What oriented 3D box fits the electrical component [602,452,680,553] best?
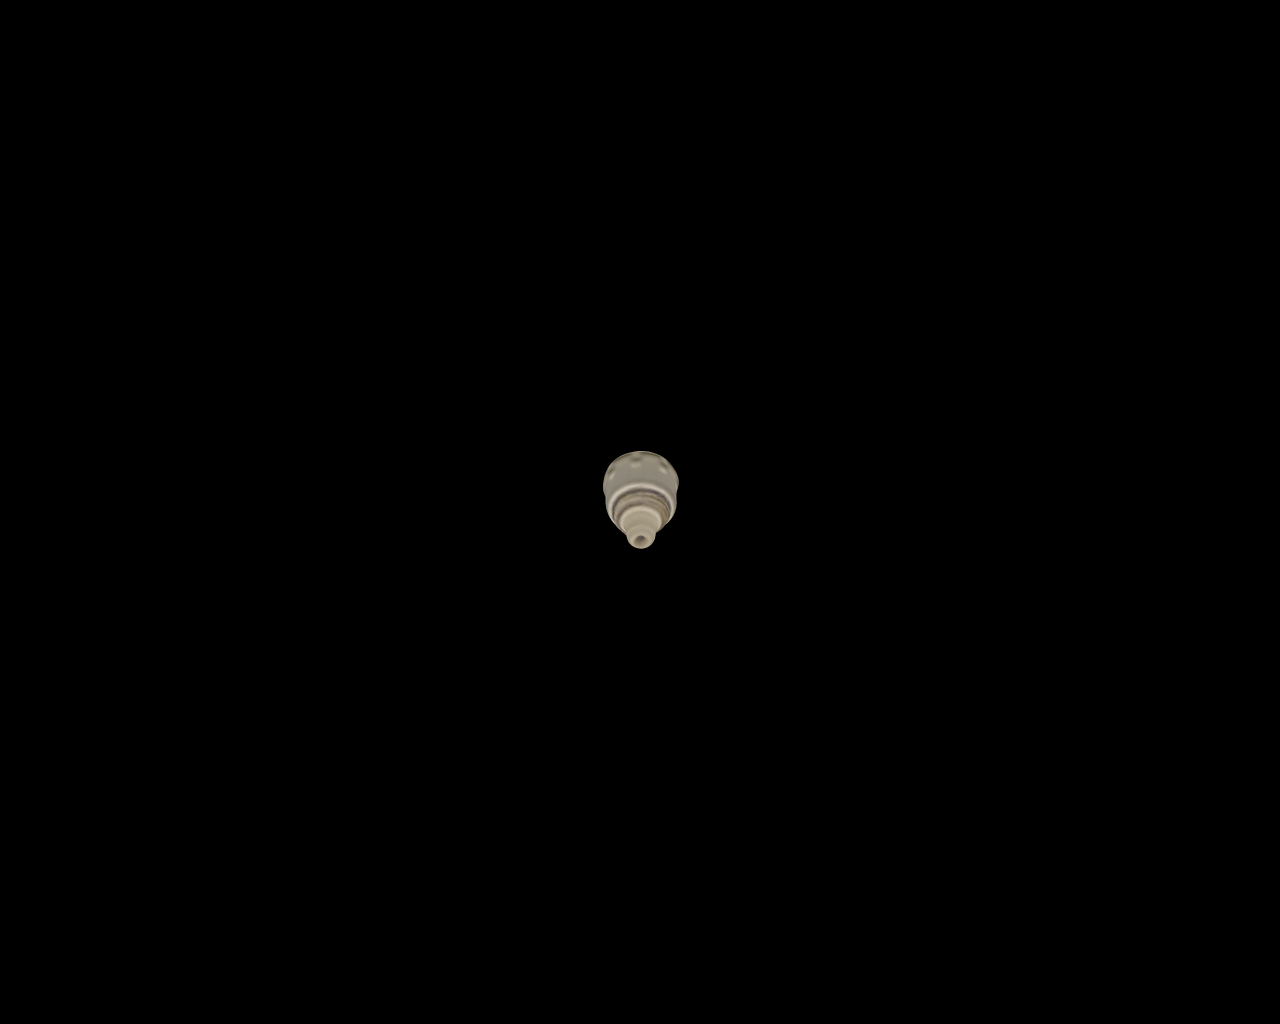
[{"bbox_3d":[0.001,-0.003,0.650,0.048,0.048,0.062,0,41,0],"label":"electrical component"}]
